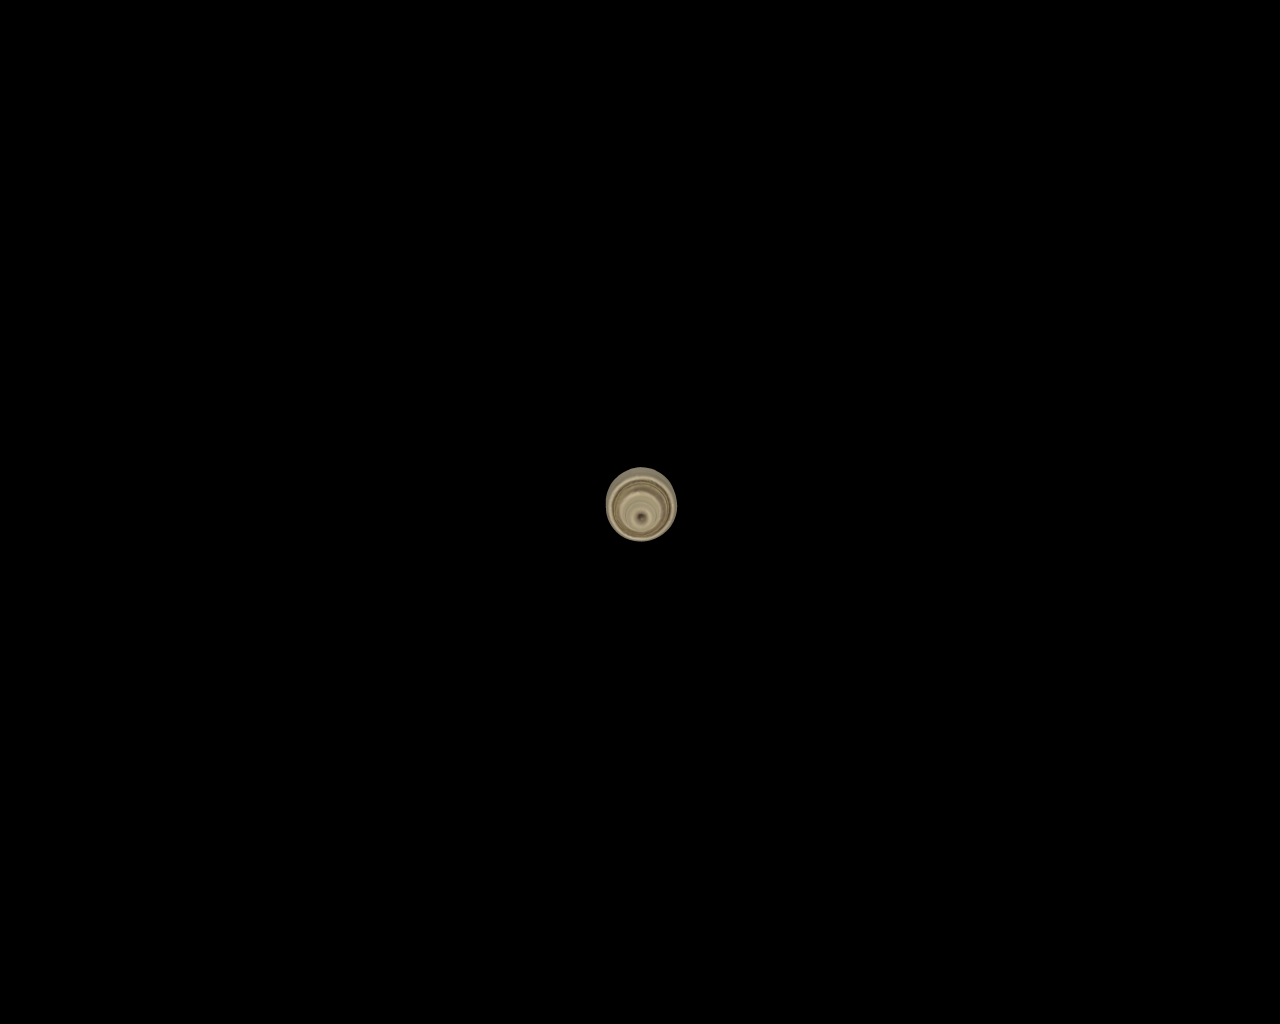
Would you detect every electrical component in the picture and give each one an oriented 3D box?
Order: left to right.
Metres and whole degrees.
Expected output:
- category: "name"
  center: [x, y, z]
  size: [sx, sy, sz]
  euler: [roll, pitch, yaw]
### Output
- category: "electrical component"
  center: [0.001, -0.003, 0.650]
  size: [0.043, 0.043, 0.062]
  euler: [0, 12, 0]
